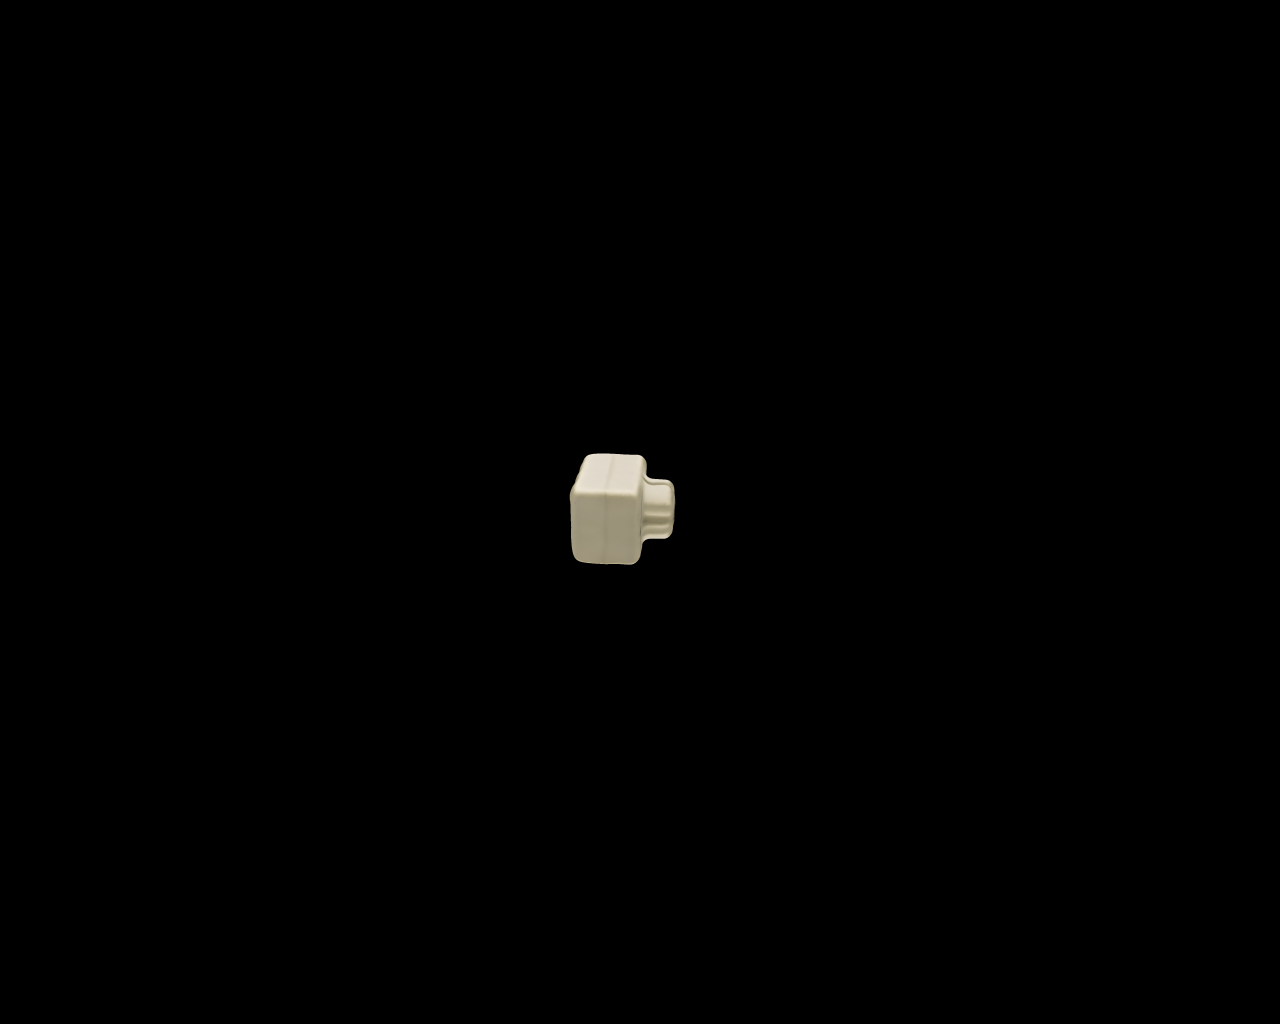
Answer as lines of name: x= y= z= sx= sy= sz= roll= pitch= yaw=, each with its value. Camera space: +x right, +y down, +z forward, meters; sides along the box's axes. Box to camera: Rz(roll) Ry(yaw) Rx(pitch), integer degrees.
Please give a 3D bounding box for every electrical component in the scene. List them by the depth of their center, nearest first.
electrical component: x=0.001 y=-0.003 z=0.650 sx=0.077 sy=0.047 sz=0.066 roll=1 pitch=24 yaw=3
